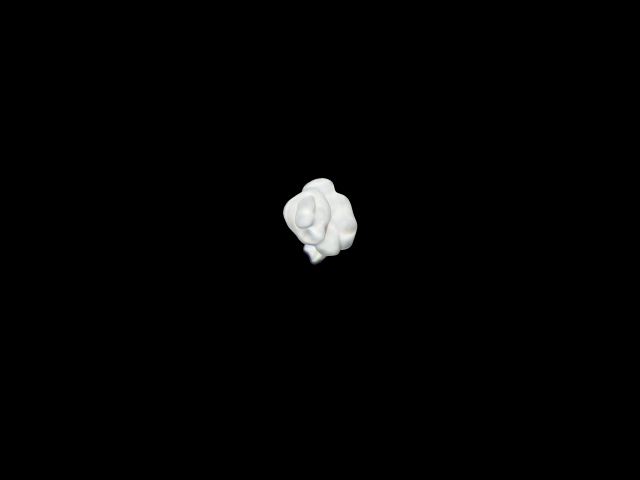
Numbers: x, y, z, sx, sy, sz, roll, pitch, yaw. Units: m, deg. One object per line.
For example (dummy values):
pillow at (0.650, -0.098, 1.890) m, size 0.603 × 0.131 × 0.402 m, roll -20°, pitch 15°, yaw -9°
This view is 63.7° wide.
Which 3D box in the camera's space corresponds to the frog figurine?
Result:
frog figurine at (0.003, -0.043, 0.850) m, size 0.123 × 0.140 × 0.156 m, roll 0°, pitch -23°, yaw 0°
